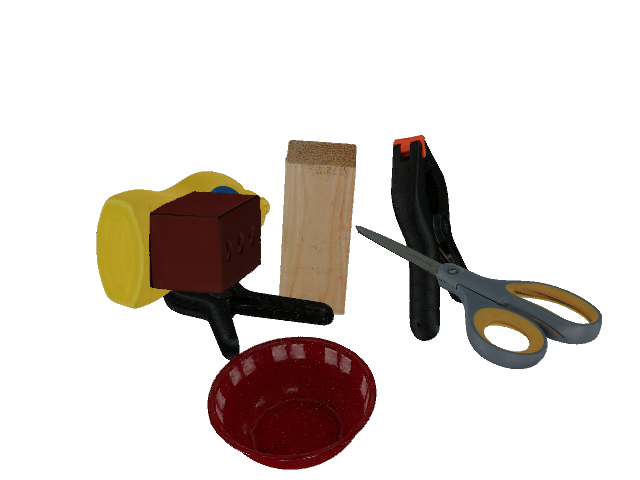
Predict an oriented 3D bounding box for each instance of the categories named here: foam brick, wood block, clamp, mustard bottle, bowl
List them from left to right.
[{"bbox_3d":[-0.111,-0.010,0.951,0.058,0.096,0.191,14,22,33],"label":"mustard bottle"},{"bbox_3d":[-0.077,0.000,0.725,0.051,0.053,0.078,5,16,16],"label":"foam brick"},{"bbox_3d":[-0.113,0.074,1.192,0.210,0.036,0.164,19,23,29],"label":"clamp"},{"bbox_3d":[-0.025,0.166,1.024,0.162,0.055,0.162,-4,37,3],"label":"bowl"},{"bbox_3d":[-0.005,-0.018,1.393,0.090,0.206,0.091,4,25,0],"label":"wood block"},{"bbox_3d":[0.090,-0.001,0.916,0.039,0.171,0.120,-13,17,24],"label":"clamp"}]

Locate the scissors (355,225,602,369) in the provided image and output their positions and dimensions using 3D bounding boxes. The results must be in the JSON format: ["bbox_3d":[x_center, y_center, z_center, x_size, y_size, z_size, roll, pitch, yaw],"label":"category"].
[{"bbox_3d":[0.087,0.036,0.723,0.202,0.016,0.096,17,35,28],"label":"scissors"}]
